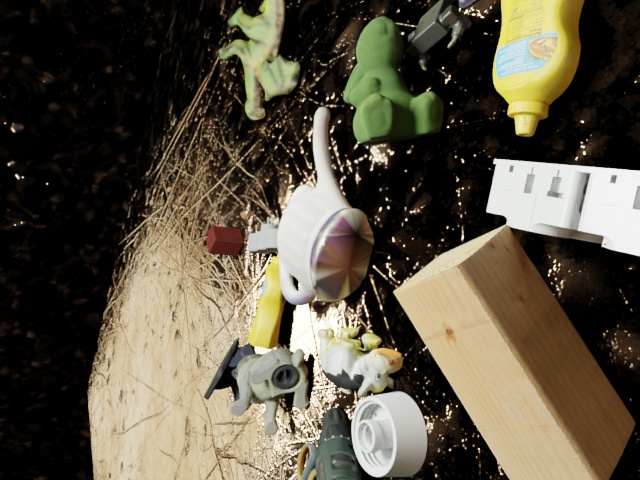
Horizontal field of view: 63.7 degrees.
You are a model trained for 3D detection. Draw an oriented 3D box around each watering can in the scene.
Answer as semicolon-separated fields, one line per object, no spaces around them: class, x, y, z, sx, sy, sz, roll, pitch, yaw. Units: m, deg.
watering can;0.003;-0.043;0.862;0.227;0.104;0.345;30;110;57

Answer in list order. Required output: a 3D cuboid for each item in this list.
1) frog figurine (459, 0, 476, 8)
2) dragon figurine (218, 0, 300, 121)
frog figurine;0.157;-0.374;0.633;0.138;0.159;0.123;12;92;60
dragon figurine;-0.104;-0.436;1.166;0.246;0.123;0.402;58;139;19
